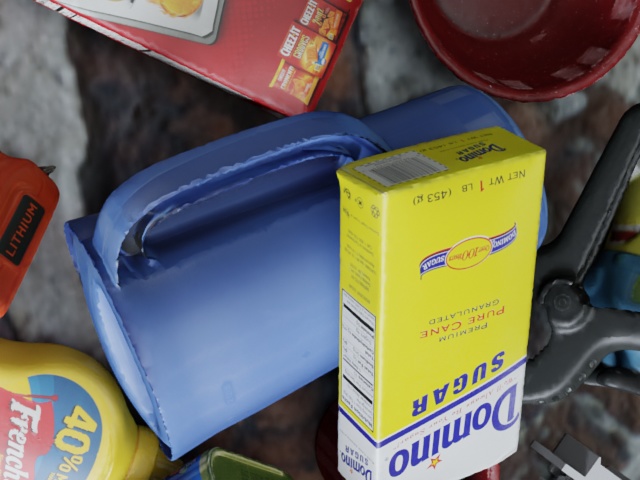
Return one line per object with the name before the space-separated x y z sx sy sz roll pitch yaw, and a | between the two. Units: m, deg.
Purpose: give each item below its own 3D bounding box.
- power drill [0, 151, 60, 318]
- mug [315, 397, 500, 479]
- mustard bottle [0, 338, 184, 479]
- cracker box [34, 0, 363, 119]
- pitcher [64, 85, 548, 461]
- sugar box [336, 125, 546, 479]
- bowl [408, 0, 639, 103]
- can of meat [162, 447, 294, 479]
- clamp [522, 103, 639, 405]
power drill | -0.199 -0.045 0.471 0.057 0.184 0.187 -12 128 20
mug | 0.043 0.119 0.627 0.093 0.082 0.117 -23 105 -13
mustard bottle | -0.163 0.099 0.569 0.191 0.058 0.096 23 97 -21
cracker box | -0.072 -0.178 0.548 0.213 0.072 0.164 24 91 -19
pitcher | -0.004 0.001 0.565 0.242 0.149 0.145 -25 100 -16
sugar box | 0.057 0.040 0.520 0.093 0.048 0.176 -16 118 -25
bowl | 0.113 -0.162 0.619 0.162 0.055 0.162 -3 100 -18
can of meat | -0.060 0.160 0.577 0.084 0.057 0.102 -34 144 18
clamp | 0.147 0.026 0.629 0.210 0.036 0.164 -24 75 21
